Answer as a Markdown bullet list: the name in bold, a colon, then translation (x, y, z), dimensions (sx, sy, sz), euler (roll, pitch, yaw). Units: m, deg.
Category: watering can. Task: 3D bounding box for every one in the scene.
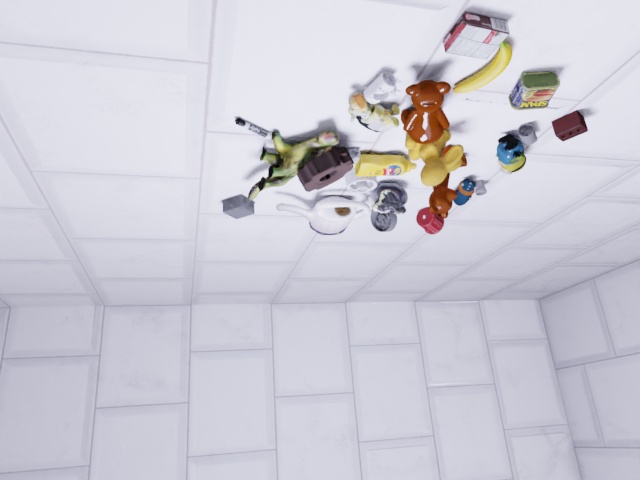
- **watering can**: translation (0.006, -0.095, 1.879), dimensions (0.348, 0.106, 0.220), euler (-1, 160, -11)

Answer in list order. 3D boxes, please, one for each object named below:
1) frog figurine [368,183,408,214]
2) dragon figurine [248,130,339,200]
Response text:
- **frog figurine**: translation (0.238, -0.151, 1.830), dimensions (0.137, 0.121, 0.161), euler (-15, -166, 4)
- **dragon figurine**: translation (-0.063, -0.220, 1.551), dimensions (0.243, 0.124, 0.404), euler (-4, 162, -24)
